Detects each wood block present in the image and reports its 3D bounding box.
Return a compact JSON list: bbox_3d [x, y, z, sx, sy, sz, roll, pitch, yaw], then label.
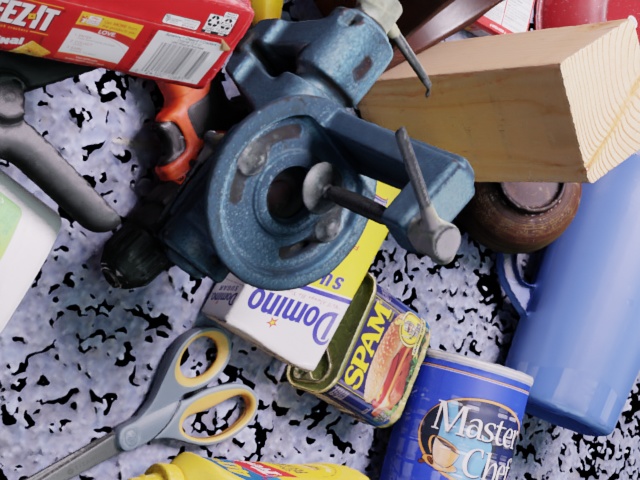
[{"bbox_3d":[0.133,-0.100,0.806,0.090,0.207,0.090,-32,113,-34],"label":"wood block"}]

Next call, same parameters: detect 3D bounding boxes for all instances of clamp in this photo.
[{"bbox_3d":[-0.175,-0.067,0.595,0.171,0.039,0.120,2,79,-35],"label":"clamp"}]

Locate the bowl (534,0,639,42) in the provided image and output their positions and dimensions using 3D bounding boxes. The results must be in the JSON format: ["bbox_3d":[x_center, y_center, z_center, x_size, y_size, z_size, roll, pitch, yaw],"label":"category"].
[{"bbox_3d":[0.275,-0.206,1.012,0.161,0.055,0.162,-3,95,-39],"label":"bowl"}]

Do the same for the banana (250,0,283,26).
[{"bbox_3d":[-0.057,-0.235,0.728,0.069,0.037,0.197,-64,149,-33],"label":"banana"}]

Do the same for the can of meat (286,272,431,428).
[{"bbox_3d":[0.033,0.087,0.836,0.083,0.058,0.102,36,71,-38],"label":"can of meat"}]

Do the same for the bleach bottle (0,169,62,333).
[{"bbox_3d":[-0.267,-0.043,0.578,0.250,0.068,0.102,39,67,-32],"label":"bleach bottle"}]

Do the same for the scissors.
[{"bbox_3d":[-0.127,0.114,0.733,0.201,0.016,0.096,-5,95,-39],"label":"scissors"}]

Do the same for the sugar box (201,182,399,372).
[{"bbox_3d":[-0.005,0.001,0.794,0.093,0.048,0.176,34,76,-34],"label":"sugar box"}]

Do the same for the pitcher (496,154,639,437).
[{"bbox_3d":[0.242,0.044,0.969,0.144,0.149,0.243,36,73,-52],"label":"pitcher"}]

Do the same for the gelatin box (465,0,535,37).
[{"bbox_3d":[0.153,-0.220,0.927,0.073,0.030,0.089,18,83,-37],"label":"gelatin box"}]

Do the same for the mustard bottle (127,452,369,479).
[{"bbox_3d":[-0.053,0.182,0.747,0.191,0.096,0.058,14,85,-39],"label":"mustard bottle"}]

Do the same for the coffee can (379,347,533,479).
[{"bbox_3d":[0.108,0.168,0.872,0.102,0.103,0.140,22,80,-38],"label":"coffee can"}]

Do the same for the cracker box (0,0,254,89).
[{"bbox_3d":[-0.144,-0.194,0.587,0.163,0.072,0.214,5,51,-40],"label":"cracker box"}]

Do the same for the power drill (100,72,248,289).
[{"bbox_3d":[-0.111,-0.084,0.706,0.184,0.057,0.187,-46,123,-31],"label":"power drill"}]
